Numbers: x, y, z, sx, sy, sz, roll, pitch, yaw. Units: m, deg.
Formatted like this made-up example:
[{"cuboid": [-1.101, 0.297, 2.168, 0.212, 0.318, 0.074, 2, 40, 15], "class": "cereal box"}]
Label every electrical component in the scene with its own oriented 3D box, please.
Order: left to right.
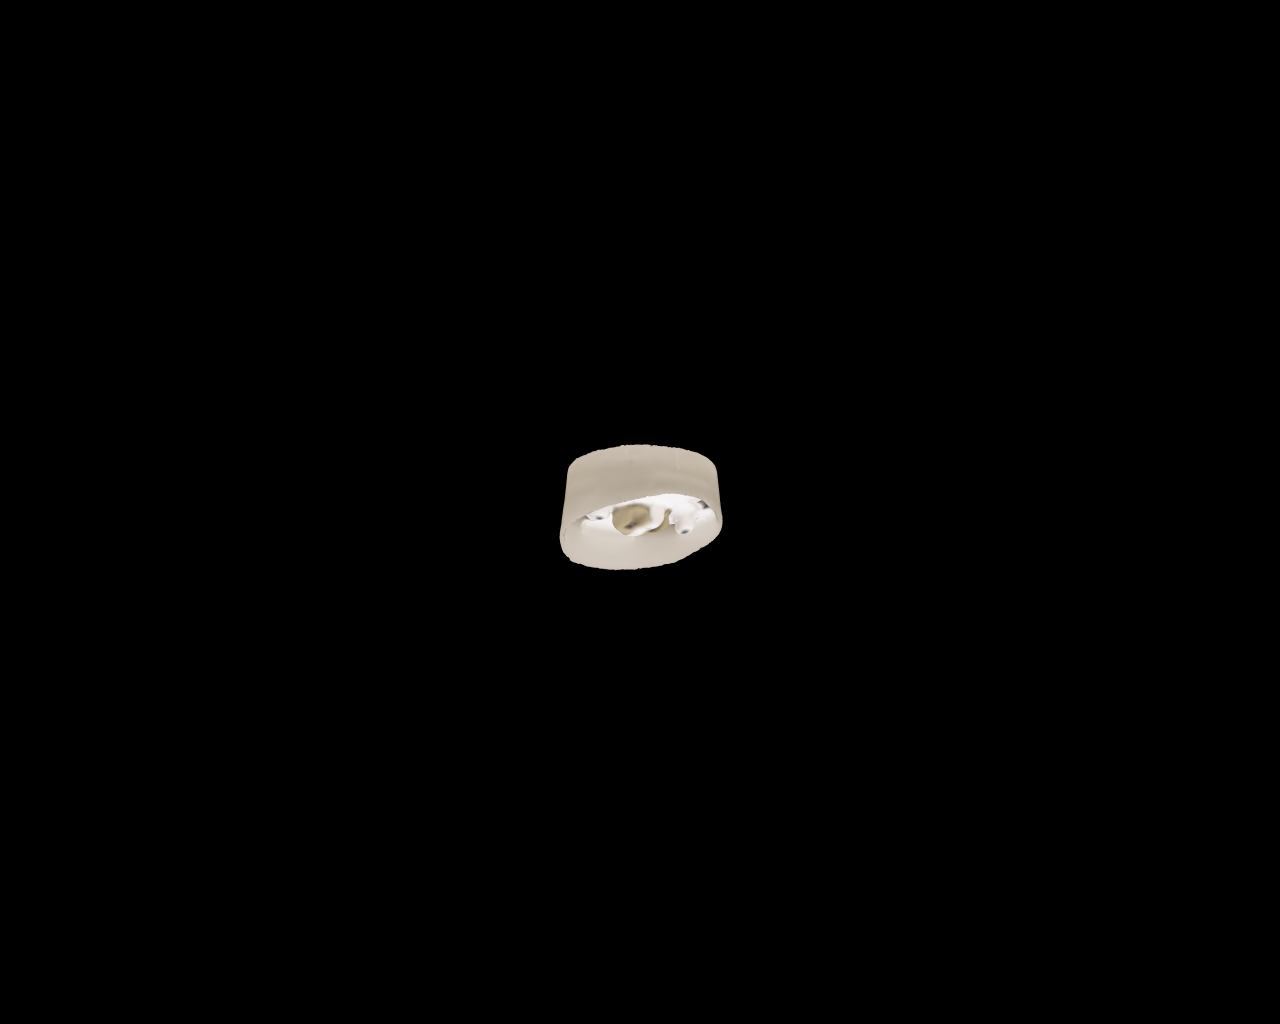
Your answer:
[{"cuboid": [0.001, -0.003, 0.650, 0.099, 0.064, 0.099, 0, -16, 0], "class": "electrical component"}]
